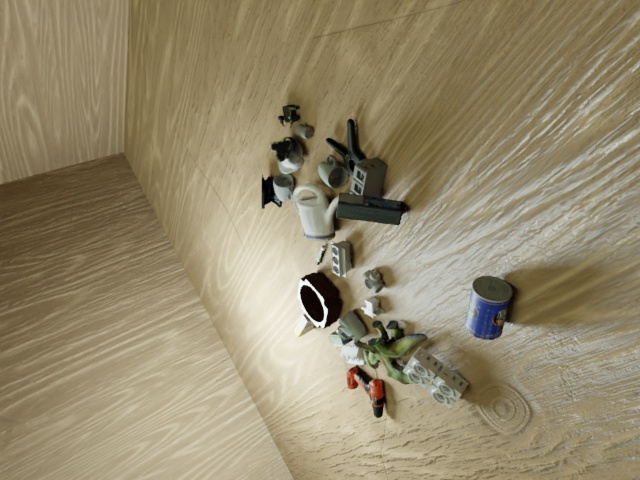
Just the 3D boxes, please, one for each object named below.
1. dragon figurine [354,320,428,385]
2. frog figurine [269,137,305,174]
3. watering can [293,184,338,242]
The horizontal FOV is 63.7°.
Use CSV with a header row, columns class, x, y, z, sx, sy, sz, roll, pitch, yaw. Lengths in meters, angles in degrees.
class,x,y,z,sx,sy,sz,roll,pitch,yaw
dragon figurine,0.275,0.418,1.847,0.408,0.124,0.240,-7,121,55
frog figurine,-0.112,-0.316,1.981,0.139,0.123,0.157,33,172,32
watering can,0.006,-0.096,1.900,0.349,0.105,0.221,15,123,54
